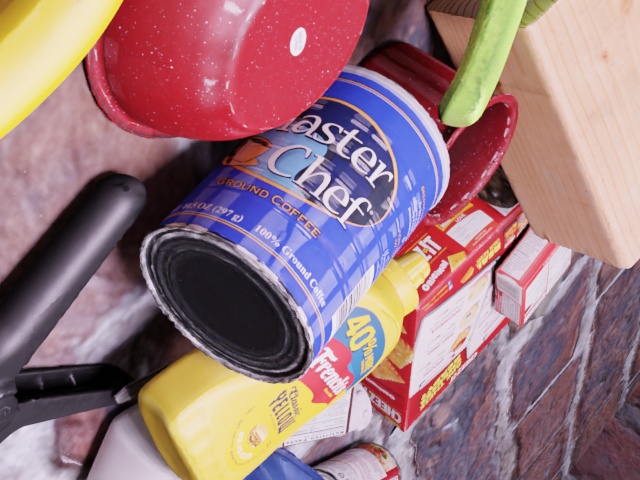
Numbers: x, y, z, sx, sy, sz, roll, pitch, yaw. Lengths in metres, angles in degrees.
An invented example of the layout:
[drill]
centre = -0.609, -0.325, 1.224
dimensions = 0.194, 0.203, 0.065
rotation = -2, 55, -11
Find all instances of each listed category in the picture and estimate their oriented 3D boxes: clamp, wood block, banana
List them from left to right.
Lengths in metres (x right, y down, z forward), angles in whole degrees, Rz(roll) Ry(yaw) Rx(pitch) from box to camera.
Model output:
[clamp]
centre = -0.158, 0.063, 0.502
dimensions = 0.209, 0.036, 0.165
rotation = -33, 148, -44
[banana]
centre = -0.119, -0.076, 0.388
dimensions = 0.198, 0.037, 0.069
rotation = -53, 138, -3
[wood block]
centre = 0.165, -0.090, 0.697
dimensions = 0.090, 0.091, 0.206
rotation = -45, 128, -15

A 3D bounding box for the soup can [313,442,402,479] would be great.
[soup can]
centre = 0.026, 0.242, 1.037
dimensions = 0.102, 0.069, 0.069
rotation = -10, 132, -56

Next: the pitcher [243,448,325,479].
[pitcher]
centre = -0.087, 0.276, 0.830
dimensions = 0.149, 0.145, 0.243
rotation = 10, 120, -50

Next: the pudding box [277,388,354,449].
[pudding box]
centre = -0.023, 0.106, 0.755
dimensions = 0.090, 0.039, 0.113
rotation = -11, 145, -12

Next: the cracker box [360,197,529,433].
[cracker box]
centre = 0.103, 0.044, 0.899
dimensions = 0.164, 0.072, 0.214
rotation = -42, 155, -24

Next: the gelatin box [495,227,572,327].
[gelatin box]
centre = 0.174, 0.022, 0.868
dimensions = 0.073, 0.030, 0.089
rotation = -50, 158, -14

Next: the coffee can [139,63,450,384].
[coffee can]
centre = -0.010, -0.011, 0.552
dimensions = 0.140, 0.103, 0.103
rotation = -50, 158, -34

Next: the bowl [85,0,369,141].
[bowl]
centre = -0.027, -0.103, 0.486
dimensions = 0.162, 0.055, 0.162
rotation = -40, 152, -26

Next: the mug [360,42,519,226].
[mug]
centre = 0.054, -0.060, 0.655
dimensions = 0.117, 0.082, 0.093
rotation = -50, 156, -7

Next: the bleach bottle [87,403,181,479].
[bleach bottle]
centre = -0.135, 0.217, 0.724
dimensions = 0.102, 0.068, 0.251
rotation = -12, 137, -53

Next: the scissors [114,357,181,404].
[scissors]
centre = -0.031, 0.040, 0.641
dimensions = 0.201, 0.016, 0.096
rotation = -10, 133, -50

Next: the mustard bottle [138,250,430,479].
[mustard bottle]
centre = -0.010, 0.065, 0.621
dimensions = 0.191, 0.058, 0.096
rotation = -36, 141, -21
